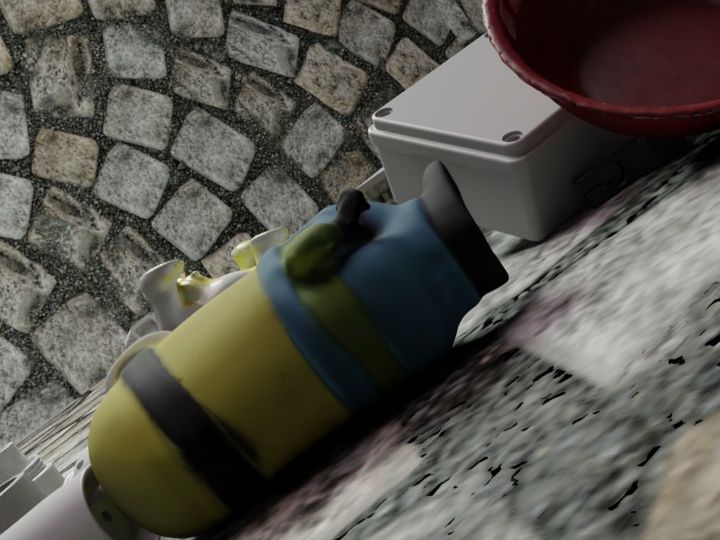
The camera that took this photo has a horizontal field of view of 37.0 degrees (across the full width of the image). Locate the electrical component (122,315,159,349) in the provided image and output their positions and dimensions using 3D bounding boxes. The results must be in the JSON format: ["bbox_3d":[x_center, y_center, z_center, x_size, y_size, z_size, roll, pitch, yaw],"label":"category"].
[{"bbox_3d":[-0.142,0.079,0.794,0.058,0.078,0.057,-43,-10,-45],"label":"electrical component"}]

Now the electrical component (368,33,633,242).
[{"bbox_3d":[0.081,-0.074,0.561,0.109,0.056,0.109,-39,36,-27],"label":"electrical component"}]

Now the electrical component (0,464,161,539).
[{"bbox_3d":[-0.120,0.114,0.458,0.077,0.044,0.079,-38,2,15],"label":"electrical component"}]

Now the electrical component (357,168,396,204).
[{"bbox_3d":[0.081,-0.089,0.878,0.150,0.061,0.089,-33,6,31],"label":"electrical component"}]

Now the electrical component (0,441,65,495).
[{"bbox_3d":[-0.243,0.155,0.789,0.048,0.062,0.048,-35,8,6],"label":"electrical component"}]

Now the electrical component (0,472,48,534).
[{"bbox_3d":[-0.226,0.162,0.624,0.108,0.060,0.108,-36,5,4],"label":"electrical component"}]

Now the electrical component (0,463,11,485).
[{"bbox_3d":[-0.259,0.174,0.705,0.047,0.065,0.077,-32,7,39],"label":"electrical component"}]

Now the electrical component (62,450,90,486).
[{"bbox_3d":[-0.123,0.108,0.552,0.081,0.043,0.043,-33,6,26],"label":"electrical component"}]
